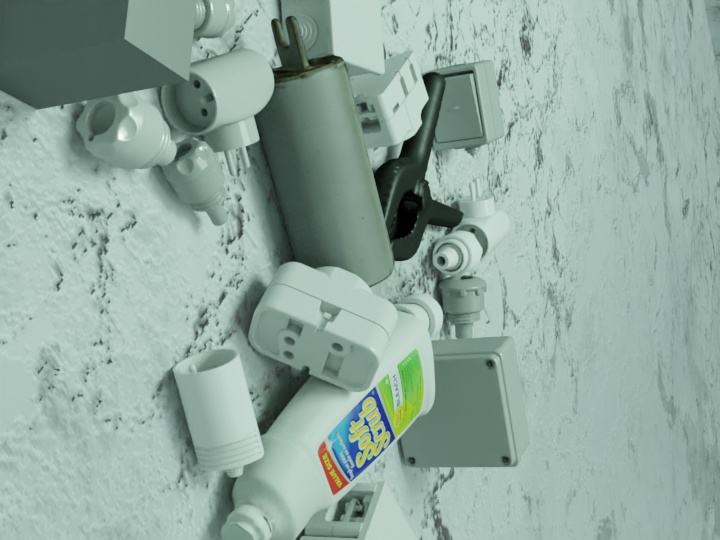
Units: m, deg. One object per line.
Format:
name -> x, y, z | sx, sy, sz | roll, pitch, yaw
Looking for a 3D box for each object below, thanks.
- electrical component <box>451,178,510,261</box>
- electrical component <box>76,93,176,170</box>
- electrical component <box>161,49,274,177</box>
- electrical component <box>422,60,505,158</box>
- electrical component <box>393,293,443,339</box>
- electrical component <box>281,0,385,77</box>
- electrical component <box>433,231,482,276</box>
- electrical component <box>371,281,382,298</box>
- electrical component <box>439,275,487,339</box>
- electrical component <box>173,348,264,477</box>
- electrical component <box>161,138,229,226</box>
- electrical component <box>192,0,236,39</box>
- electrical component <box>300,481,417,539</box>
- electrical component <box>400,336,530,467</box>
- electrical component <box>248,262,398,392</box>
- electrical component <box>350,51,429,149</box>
electrical component -> 0.124, -0.056, 1.129 | 0.077, 0.043, 0.079 | -37, 122, -60
electrical component -> -0.135, -0.080, 0.642 | 0.062, 0.043, 0.043 | 28, 62, -60
electrical component -> -0.091, -0.104, 0.730 | 0.077, 0.043, 0.079 | -41, 122, -57
electrical component -> 0.105, -0.160, 1.094 | 0.061, 0.062, 0.096 | -31, 113, -60
electrical component -> 0.046, 0.047, 0.966 | 0.055, 0.045, 0.045 | -23, 106, -62
electrical component -> -0.023, -0.204, 0.869 | 0.100, 0.048, 0.099 | -1, 87, -63
electrical component -> 0.093, -0.014, 1.067 | 0.062, 0.043, 0.043 | -23, 106, -60
electrical component -> 0.000, 0.000, 0.891 | 0.044, 0.044, 0.065 | -12, 101, -62
electrical component -> 0.104, 0.038, 1.081 | 0.048, 0.048, 0.062 | -23, 113, -61
electrical component -> -0.090, 0.096, 0.699 | 0.043, 0.043, 0.081 | -37, 119, -58
electrical component -> -0.104, -0.055, 0.707 | 0.061, 0.035, 0.035 | 65, 34, -38
electrical component -> -0.111, -0.171, 0.712 | 0.061, 0.035, 0.035 | -20, 103, -59
electrical component -> -0.015, 0.243, 0.800 | 0.089, 0.062, 0.150 | 64, 34, -35
electrical component -> 0.089, 0.119, 0.971 | 0.056, 0.109, 0.108 | -33, 116, -62
electrical component -> -0.025, 0.038, 0.776 | 0.053, 0.095, 0.059 | 111, 3, -46
electrical component -> 0.020, -0.145, 0.942 | 0.089, 0.050, 0.055 | -59, 136, -48
